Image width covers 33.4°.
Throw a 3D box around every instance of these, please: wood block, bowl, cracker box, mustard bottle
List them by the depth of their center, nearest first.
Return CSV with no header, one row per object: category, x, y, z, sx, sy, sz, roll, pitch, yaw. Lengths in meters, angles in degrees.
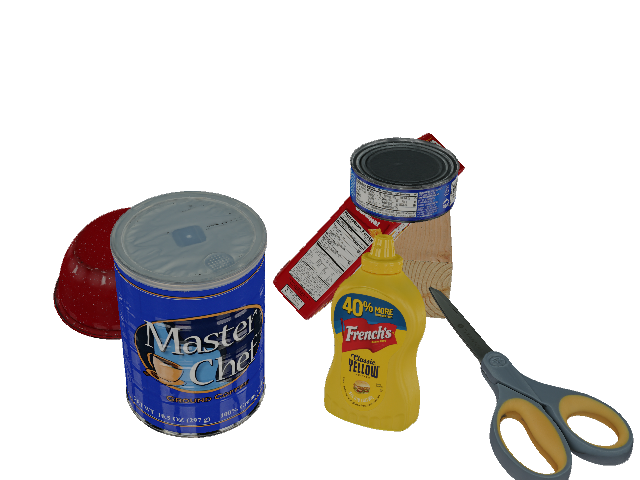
bowl,-0.181,0.018,1.011,0.162,0.055,0.162,-7,41,6
mustard bottle,0.056,0.088,1.061,0.096,0.192,0.058,12,17,28
cracker box,0.055,-0.019,1.272,0.214,0.072,0.164,-48,-7,34
wood block,0.148,0.028,1.598,0.091,0.090,0.206,4,24,4

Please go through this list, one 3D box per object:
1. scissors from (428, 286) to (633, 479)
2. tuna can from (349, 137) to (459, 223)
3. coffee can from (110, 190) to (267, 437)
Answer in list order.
scissors,0.136,0.088,0.700,0.096,0.016,0.202,-1,33,-6
tuna can,0.066,-0.048,0.844,0.086,0.034,0.086,1,31,-1
coffee can,-0.089,0.051,0.741,0.103,0.140,0.103,1,37,-1
